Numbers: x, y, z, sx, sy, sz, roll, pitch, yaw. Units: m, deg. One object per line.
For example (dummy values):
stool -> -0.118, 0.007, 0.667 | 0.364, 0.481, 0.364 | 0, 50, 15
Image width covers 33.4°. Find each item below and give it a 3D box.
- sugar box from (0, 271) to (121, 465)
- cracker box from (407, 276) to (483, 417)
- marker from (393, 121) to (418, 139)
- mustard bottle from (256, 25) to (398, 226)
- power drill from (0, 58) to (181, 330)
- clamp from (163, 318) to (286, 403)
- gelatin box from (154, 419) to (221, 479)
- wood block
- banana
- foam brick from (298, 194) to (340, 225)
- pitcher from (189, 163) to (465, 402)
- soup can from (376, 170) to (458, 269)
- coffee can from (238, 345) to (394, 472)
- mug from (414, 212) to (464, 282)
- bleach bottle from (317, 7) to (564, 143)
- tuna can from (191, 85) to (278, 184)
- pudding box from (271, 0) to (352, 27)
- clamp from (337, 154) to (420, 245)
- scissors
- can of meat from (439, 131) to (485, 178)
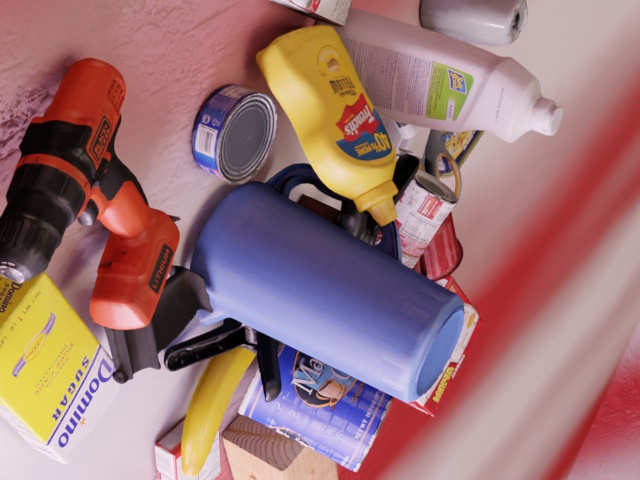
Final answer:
sugar box -> -0.222, 0.100, 0.844 | 0.093, 0.048, 0.176 | -58, 150, -23
cracker box -> 0.144, 0.142, 1.500 | 0.164, 0.072, 0.213 | -60, 153, -9
marker -> 0.068, -0.160, 1.130 | 0.020, 0.020, 0.121 | -49, 120, -29
mustard bottle -> 0.019, -0.101, 0.979 | 0.096, 0.058, 0.191 | -24, 86, -52
power drill -> -0.168, -0.012, 0.792 | 0.187, 0.057, 0.184 | 75, 26, -53
clamp -> -0.078, 0.093, 1.065 | 0.171, 0.120, 0.039 | -64, 167, -58
gelatin box -> -0.138, 0.229, 1.113 | 0.073, 0.030, 0.089 | -39, 141, -44
wood block -> -0.040, 0.278, 1.257 | 0.090, 0.091, 0.206 | -47, 147, -32
banana -> -0.094, 0.146, 1.091 | 0.197, 0.037, 0.069 | -58, 137, -36
foam brick -> -0.008, 0.001, 1.143 | 0.078, 0.051, 0.053 | -61, 154, -9
pitcher -> 0.013, 0.041, 1.000 | 0.144, 0.243, 0.149 | -34, 144, -51
soup can -> 0.102, -0.022, 1.213 | 0.068, 0.068, 0.102 | -5, 131, -59
coffee can -> -0.002, 0.169, 1.136 | 0.103, 0.140, 0.103 | -63, 176, -8
mug -> 0.126, 0.003, 1.331 | 0.081, 0.093, 0.117 | 72, 26, -45
bleach bottle -> 0.110, -0.145, 1.018 | 0.068, 0.251, 0.103 | -36, 140, -43
tuna can -> -0.077, -0.096, 0.962 | 0.086, 0.034, 0.086 | -40, 143, -40
pudding box -> -0.002, -0.250, 0.971 | 0.113, 0.039, 0.090 | 3, 107, -63
clamp -> 0.043, -0.007, 1.125 | 0.164, 0.036, 0.210 | -9, 120, -63
scissors -> 0.114, -0.128, 1.245 | 0.096, 0.016, 0.202 | -15, 98, -9
can of meat -> 0.156, -0.142, 1.316 | 0.102, 0.058, 0.084 | -55, 149, -22
